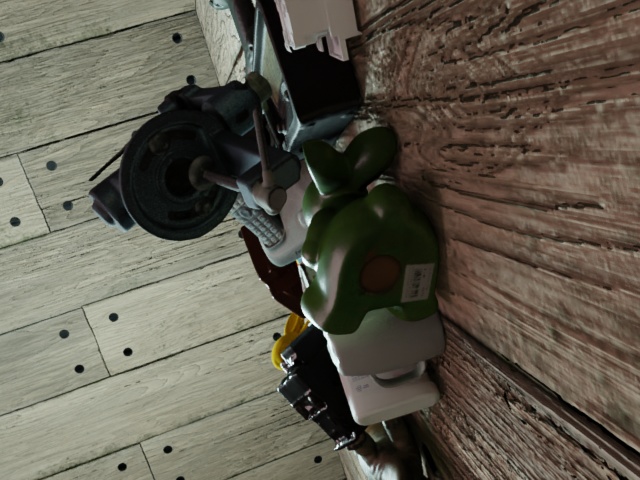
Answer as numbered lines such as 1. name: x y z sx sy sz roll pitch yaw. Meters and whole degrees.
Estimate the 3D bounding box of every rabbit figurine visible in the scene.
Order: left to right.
1. rabbit figurine: -0.024 0.205 1.114 0.162 0.173 0.121 45 156 63
2. rabbit figurine: 0.021 -0.019 0.492 0.170 0.121 0.158 -126 26 -57

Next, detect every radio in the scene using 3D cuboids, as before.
1. radio: -0.024 -0.172 0.612 0.229 0.073 0.131 160 91 -83

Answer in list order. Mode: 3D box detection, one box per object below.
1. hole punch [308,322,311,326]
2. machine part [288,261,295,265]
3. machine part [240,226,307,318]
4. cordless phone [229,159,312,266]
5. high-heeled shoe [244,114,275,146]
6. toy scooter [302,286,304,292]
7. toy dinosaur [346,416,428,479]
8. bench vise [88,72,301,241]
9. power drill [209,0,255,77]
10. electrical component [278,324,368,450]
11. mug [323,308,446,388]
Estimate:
1. hole punch: 0.055 0.129 0.784 0.116 0.092 0.142 45 163 4
2. machine part: -0.065 -0.006 0.835 0.139 0.039 0.084 -139 34 -72
3. machine part: -0.061 0.043 1.085 0.200 0.087 0.202 46 -164 -53
4. cordless phone: -0.064 -0.063 0.663 0.184 0.089 0.146 39 137 -17
5. high-heeled shoe: -0.066 -0.122 0.809 0.145 0.086 0.249 48 -160 -27
6. toy scooter: 0.019 0.106 0.915 0.183 0.075 0.135 63 -170 -74
7. toy dinosaur: 0.091 0.296 0.809 0.471 0.105 0.198 -90 -22 -82
8. bench vise: -0.093 -0.077 0.500 0.241 0.224 0.128 22 138 46
9. power drill: -0.114 -0.312 0.867 0.232 0.086 0.207 134 121 -77
10. electrical component: 0.016 0.170 0.667 0.134 0.115 0.058 45 132 4
11. mug: 0.062 0.102 0.545 0.081 0.107 0.109 -120 16 -61
